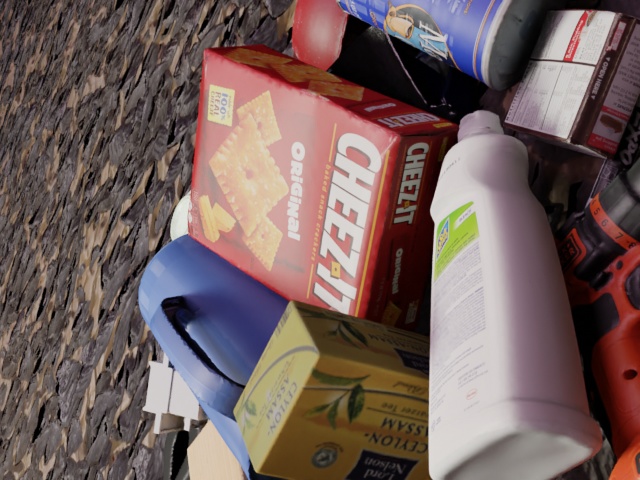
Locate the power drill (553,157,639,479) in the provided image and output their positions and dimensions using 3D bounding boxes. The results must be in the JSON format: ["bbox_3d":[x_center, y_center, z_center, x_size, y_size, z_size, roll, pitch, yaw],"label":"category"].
[{"bbox_3d":[0.191,0.045,0.596,0.185,0.057,0.187,-58,29,34],"label":"power drill"}]

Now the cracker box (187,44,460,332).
[{"bbox_3d":[-0.010,-0.041,0.808,0.214,0.071,0.164,30,121,40],"label":"cracker box"}]

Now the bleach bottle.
[{"bbox_3d":[0.107,0.020,0.646,0.103,0.068,0.251,-48,32,48],"label":"bleach bottle"}]

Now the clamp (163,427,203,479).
[{"bbox_3d":[-0.131,0.180,1.123,0.165,0.036,0.210,17,91,63],"label":"clamp"}]

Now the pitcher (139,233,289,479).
[{"bbox_3d":[-0.059,0.086,0.847,0.243,0.144,0.149,41,150,47],"label":"pitcher"}]

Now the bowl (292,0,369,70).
[{"bbox_3d":[0.014,-0.208,0.965,0.162,0.055,0.162,16,-91,-82],"label":"bowl"}]

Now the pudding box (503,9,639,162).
[{"bbox_3d":[0.172,-0.106,0.710,0.113,0.039,0.090,-132,61,-74],"label":"pudding box"}]

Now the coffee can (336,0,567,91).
[{"bbox_3d":[0.095,-0.185,0.778,0.140,0.102,0.103,33,107,25],"label":"coffee can"}]

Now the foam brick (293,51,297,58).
[{"bbox_3d":[0.007,-0.186,1.056,0.053,0.051,0.078,-20,58,58],"label":"foam brick"}]

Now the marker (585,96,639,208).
[{"bbox_3d":[0.198,-0.066,0.681,0.020,0.020,0.121,33,105,61],"label":"marker"}]

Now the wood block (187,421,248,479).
[{"bbox_3d":[-0.043,0.241,0.875,0.091,0.090,0.206,-53,35,34],"label":"wood block"}]
